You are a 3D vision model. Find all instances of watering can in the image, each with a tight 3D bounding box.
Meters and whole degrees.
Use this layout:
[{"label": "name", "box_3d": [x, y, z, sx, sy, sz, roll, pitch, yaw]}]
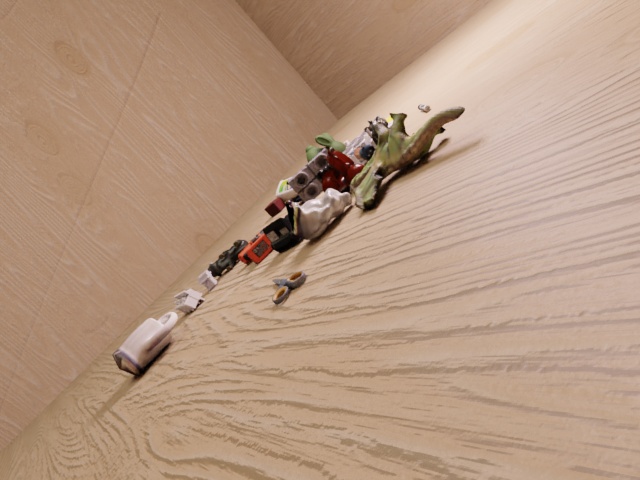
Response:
[{"label": "watering can", "box_3d": [-0.556, 0.323, 1.643, 0.228, 0.103, 0.344, -49, 14, -28]}]

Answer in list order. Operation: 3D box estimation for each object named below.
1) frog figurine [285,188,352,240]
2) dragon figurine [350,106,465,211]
[{"label": "frog figurine", "box_3d": [0.004, -0.066, 1.304, 0.160, 0.123, 0.136, -8, -7, -14]}, {"label": "dragon figurine", "box_3d": [0.164, -0.167, 1.160, 0.244, 0.121, 0.410, -61, 12, -6]}]
